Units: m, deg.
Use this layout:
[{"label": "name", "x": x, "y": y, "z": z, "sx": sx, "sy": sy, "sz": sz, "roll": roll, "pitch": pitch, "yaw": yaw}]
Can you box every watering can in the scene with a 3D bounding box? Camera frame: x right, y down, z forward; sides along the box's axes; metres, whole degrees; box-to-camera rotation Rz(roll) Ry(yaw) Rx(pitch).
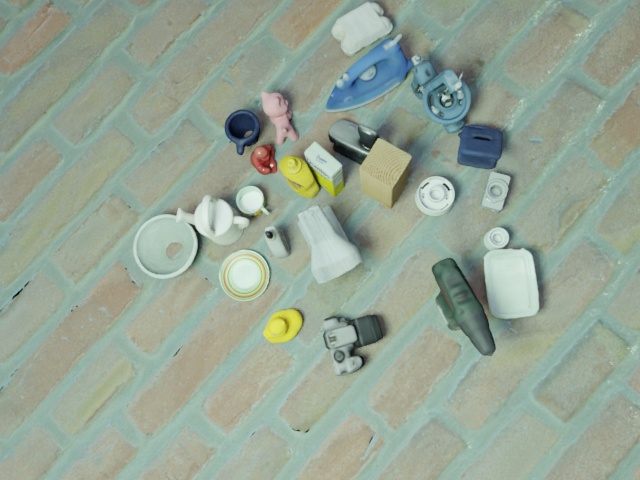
[{"label": "watering can", "x": -0.266, "y": -0.051, "z": 1.414, "sx": 0.173, "sy": 0.194, "sz": 0.101, "roll": -18, "pitch": 79, "yaw": 3}]

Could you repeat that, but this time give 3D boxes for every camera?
[{"label": "camera", "x": 0.083, "y": 0.243, "z": 1.374, "sx": 0.136, "sy": 0.101, "sz": 0.143, "roll": -17, "pitch": 79, "yaw": 3}]

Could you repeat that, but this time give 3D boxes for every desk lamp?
[{"label": "desk lamp", "x": 0.013, "y": 0.005, "z": 1.366, "sx": 0.118, "sy": 0.213, "sz": 0.203, "roll": -28, "pitch": 78, "yaw": 1}]

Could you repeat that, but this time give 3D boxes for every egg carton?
[{"label": "egg carton", "x": 0.111, "y": -0.565, "z": 1.529, "sx": 0.150, "sy": 0.069, "sz": 0.107, "roll": -31, "pitch": 78, "yaw": 0}]

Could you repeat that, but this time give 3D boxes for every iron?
[{"label": "iron", "x": 0.113, "y": -0.428, "z": 1.468, "sx": 0.258, "sy": 0.141, "sz": 0.118, "roll": -36, "pitch": 78, "yaw": -1}]

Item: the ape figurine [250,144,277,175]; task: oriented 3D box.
[{"label": "ape figurine", "x": -0.148, "y": -0.215, "z": 1.483, "sx": 0.076, "sy": 0.092, "sz": 0.078, "roll": 24, "pitch": 83, "yaw": 10}]

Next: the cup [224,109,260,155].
[{"label": "cup", "x": -0.195, "y": -0.269, "z": 1.496, "sx": 0.091, "sy": 0.095, "sz": 0.118, "roll": 2, "pitch": 80, "yaw": 7}]

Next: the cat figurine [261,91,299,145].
[{"label": "cat figurine", "x": -0.107, "y": -0.325, "z": 1.485, "sx": 0.067, "sy": 0.118, "sz": 0.128, "roll": -19, "pitch": 79, "yaw": 3}]

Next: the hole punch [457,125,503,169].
[{"label": "hole punch", "x": 0.399, "y": -0.240, "z": 1.431, "sx": 0.108, "sy": 0.091, "sz": 0.101, "roll": 10, "pitch": 81, "yaw": 8}]

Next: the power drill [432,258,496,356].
[{"label": "power drill", "x": 0.324, "y": 0.156, "z": 1.310, "sx": 0.075, "sy": 0.208, "sz": 0.229, "roll": -26, "pitch": 78, "yaw": 1}]

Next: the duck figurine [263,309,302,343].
[{"label": "duck figurine", "x": -0.094, "y": 0.211, "z": 1.406, "sx": 0.104, "sy": 0.086, "sz": 0.077, "roll": -33, "pitch": 78, "yaw": 0}]

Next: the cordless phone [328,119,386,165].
[{"label": "cordless phone", "x": 0.090, "y": -0.265, "z": 1.420, "sx": 0.147, "sy": 0.185, "sz": 0.094, "roll": 25, "pitch": 84, "yaw": 10}]

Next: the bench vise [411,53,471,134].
[{"label": "bench vise", "x": 0.283, "y": -0.372, "z": 1.401, "sx": 0.207, "sy": 0.220, "sz": 0.121, "roll": 40, "pitch": 86, "yaw": 11}]

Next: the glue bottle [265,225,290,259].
[{"label": "glue bottle", "x": -0.112, "y": -0.002, "z": 1.401, "sx": 0.037, "sy": 0.173, "sz": 0.078, "roll": -19, "pitch": 78, "yaw": 3}]

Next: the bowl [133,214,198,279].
[{"label": "bowl", "x": -0.388, "y": 0.021, "z": 1.475, "sx": 0.167, "sy": 0.075, "sz": 0.167, "roll": -1, "pitch": 80, "yaw": 6}]
